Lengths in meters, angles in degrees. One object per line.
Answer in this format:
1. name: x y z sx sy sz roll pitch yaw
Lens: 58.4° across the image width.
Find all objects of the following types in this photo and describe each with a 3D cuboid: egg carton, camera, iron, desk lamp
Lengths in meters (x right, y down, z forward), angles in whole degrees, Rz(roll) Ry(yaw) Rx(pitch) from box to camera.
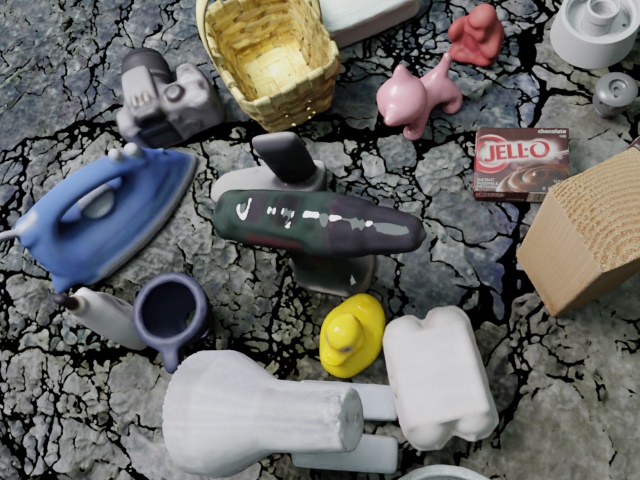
1. egg carton: 0.131 0.153 0.642 0.107 0.069 0.150 -15 70 5
2. camera: -0.227 -0.216 0.814 0.143 0.101 0.136 -22 69 3
3. iron: -0.285 -0.055 0.749 0.258 0.141 0.118 -43 69 -5
4. desk lamp: -0.026 0.180 0.584 0.203 0.214 0.118 0 72 10

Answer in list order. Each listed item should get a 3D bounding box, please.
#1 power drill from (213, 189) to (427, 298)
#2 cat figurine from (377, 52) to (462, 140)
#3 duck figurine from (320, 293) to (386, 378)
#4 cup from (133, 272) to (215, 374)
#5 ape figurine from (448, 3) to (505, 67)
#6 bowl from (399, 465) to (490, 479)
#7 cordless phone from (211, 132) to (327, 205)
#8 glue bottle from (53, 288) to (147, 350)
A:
1. power drill: 0.006 0.002 0.641 0.229 0.209 0.076 9 74 13
2. cat figurine: 0.122 -0.188 0.732 0.128 0.118 0.067 -39 69 -4
3. duck figurine: 0.034 0.107 0.666 0.077 0.086 0.105 26 78 18
4. cup: -0.166 0.107 0.698 0.091 0.095 0.118 -10 70 7
5. ape figurine: 0.211 -0.276 0.759 0.076 0.092 0.077 -25 69 2
6. bowl: 0.131 0.317 0.584 0.167 0.075 0.167 -3 71 9
7. cordless phone: -0.071 -0.084 0.696 0.147 0.185 0.094 -9 70 7
8. glue bottle: -0.261 0.087 0.680 0.078 0.173 0.037 37 82 20
